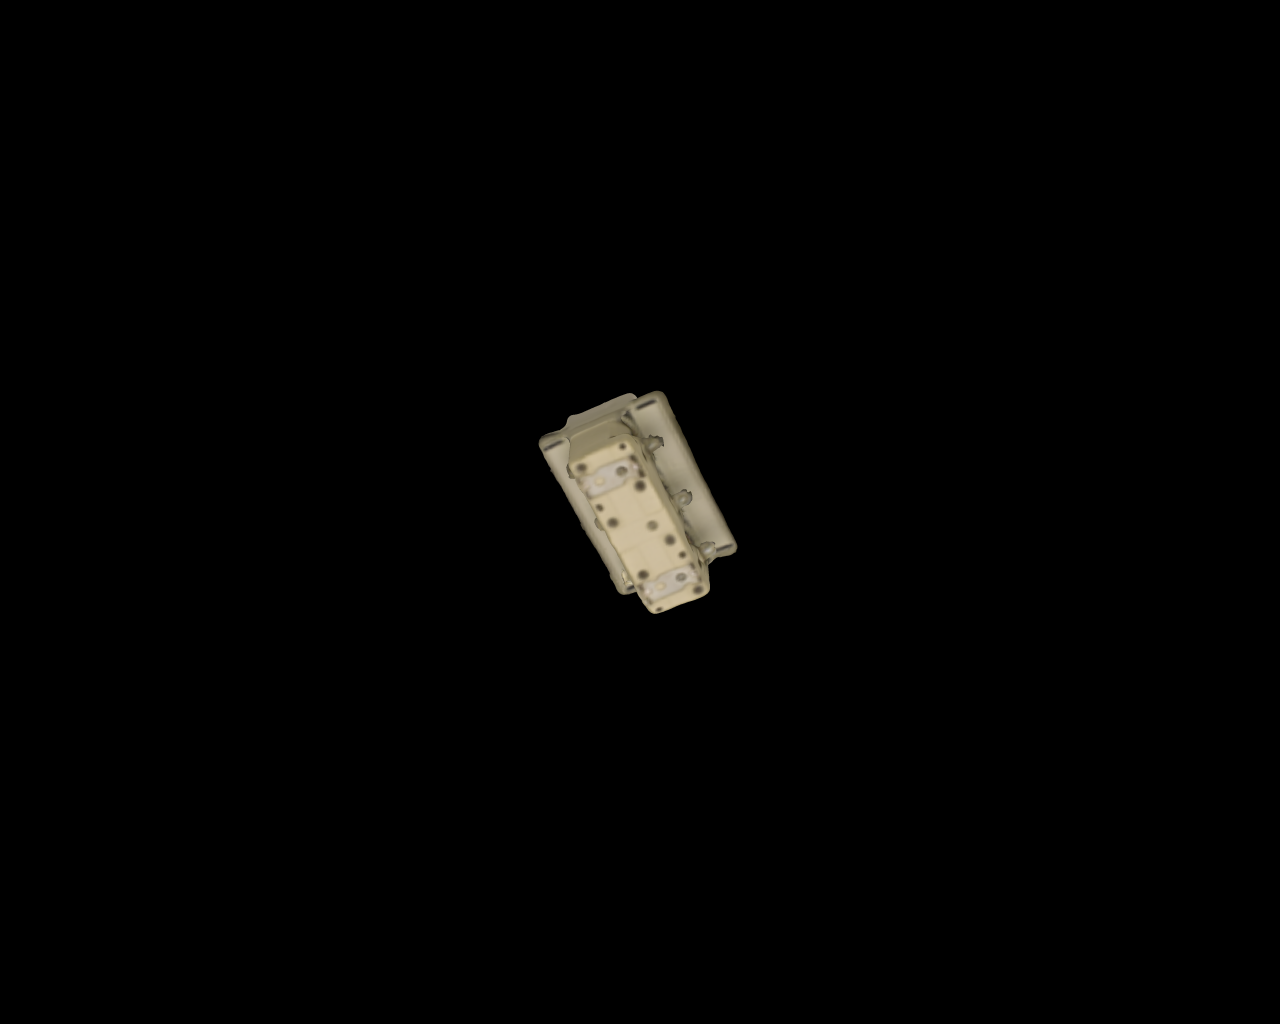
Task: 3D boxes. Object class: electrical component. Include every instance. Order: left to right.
[{"bbox_3d":[0.001,-0.003,0.650,0.079,0.121,0.063,-21,28,12],"label":"electrical component"}]
